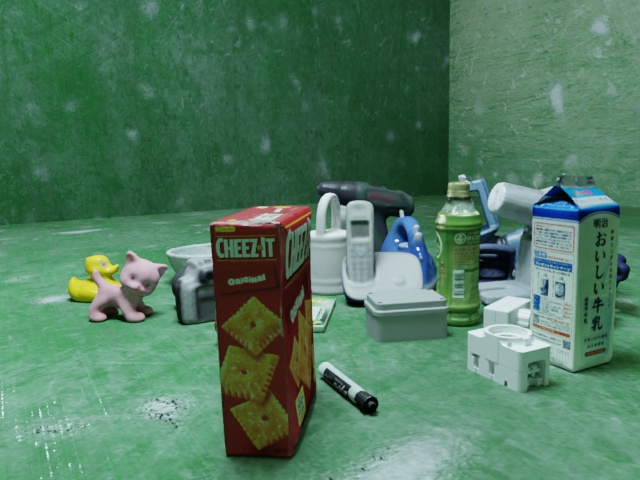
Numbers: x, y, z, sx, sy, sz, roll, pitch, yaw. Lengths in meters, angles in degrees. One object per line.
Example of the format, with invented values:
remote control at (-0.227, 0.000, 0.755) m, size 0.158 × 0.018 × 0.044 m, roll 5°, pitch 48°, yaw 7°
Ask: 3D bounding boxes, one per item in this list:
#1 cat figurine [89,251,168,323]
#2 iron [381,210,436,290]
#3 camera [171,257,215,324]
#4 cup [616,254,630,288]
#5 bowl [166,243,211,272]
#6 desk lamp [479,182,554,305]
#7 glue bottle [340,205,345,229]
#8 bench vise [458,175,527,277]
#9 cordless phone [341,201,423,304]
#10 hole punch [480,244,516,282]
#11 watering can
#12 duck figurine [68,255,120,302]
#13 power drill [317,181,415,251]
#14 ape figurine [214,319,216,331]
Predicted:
cat figurine at (-0.325, 0.075, 0.969) m, size 0.127 × 0.118 × 0.067 m, roll -1°, pitch 9°, yaw 5°
iron at (0.191, 0.017, 1.198) m, size 0.118 × 0.141 × 0.258 m, roll -2°, pitch 8°, yaw -3°
camera at (-0.194, 0.076, 1.001) m, size 0.143 × 0.101 × 0.136 m, roll -7°, pitch 10°, yaw -32°
cup at (0.463, 0.072, 0.945) m, size 0.092 × 0.095 × 0.117 m, roll -4°, pitch 9°, yaw -14°
bowl at (-0.246, 0.055, 1.241) m, size 0.167 × 0.075 × 0.167 m, roll -1°, pitch 8°, yaw 0°
desk lamp at (0.378, 0.002, 1.027) m, size 0.203 × 0.213 × 0.117 m, roll -3°, pitch 9°, yaw -10°
glue bottle at (0.063, -0.028, 1.415) m, size 0.077 × 0.173 × 0.037 m, roll 7°, pitch 12°, yaw 43°
bench vise at (0.365, -0.033, 1.243) m, size 0.207 × 0.220 × 0.121 m, roll -2°, pitch 9°, yaw -6°
cordless phone at (0.110, 0.021, 1.037) m, size 0.147 × 0.185 × 0.094 m, roll -2°, pitch 9°, yaw -4°
hole punch at (0.333, 0.046, 1.151) m, size 0.108 × 0.091 × 0.101 m, roll 0°, pitch 9°, yaw 10°
watering can at (0.010, 0.004, 1.133) m, size 0.172 × 0.194 × 0.101 m, roll -1°, pitch 9°, yaw 3°
duck figurine at (-0.436, 0.072, 1.115) m, size 0.104 × 0.086 × 0.077 m, roll -2°, pitch 8°, yaw -3°
power drill at (0.108, -0.036, 1.344) m, size 0.230 × 0.208 × 0.075 m, roll -3°, pitch 9°, yaw -9°
ape figurine at (-0.112, 0.103, 0.831) m, size 0.077 × 0.092 × 0.076 m, roll 0°, pitch 9°, yaw 10°
